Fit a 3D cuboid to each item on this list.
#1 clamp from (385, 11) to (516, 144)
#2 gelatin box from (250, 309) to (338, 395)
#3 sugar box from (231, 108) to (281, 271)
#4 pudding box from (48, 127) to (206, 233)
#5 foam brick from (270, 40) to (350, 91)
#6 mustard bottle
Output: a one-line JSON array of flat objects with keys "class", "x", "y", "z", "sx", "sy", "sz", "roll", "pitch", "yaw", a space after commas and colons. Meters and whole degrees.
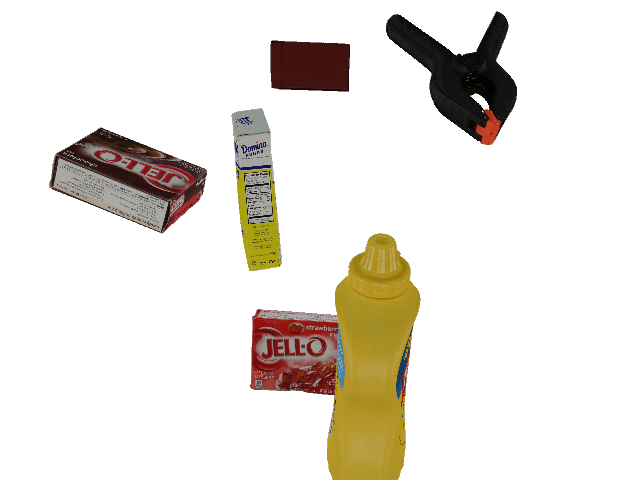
[{"class": "clamp", "x": 0.124, "y": -0.157, "z": 0.984, "sx": 0.120, "sy": 0.171, "sz": 0.039, "roll": -1, "pitch": -44, "yaw": -1}, {"class": "gelatin box", "x": -0.021, "y": 0.107, "z": 1.018, "sx": 0.089, "sy": 0.073, "sz": 0.030, "roll": 4, "pitch": 13, "yaw": 6}, {"class": "sugar box", "x": -0.079, "y": -0.062, "z": 1.292, "sx": 0.048, "sy": 0.176, "sz": 0.093, "roll": -9, "pitch": 25, "yaw": -5}, {"class": "pudding box", "x": -0.169, "y": -0.055, "z": 0.946, "sx": 0.113, "sy": 0.039, "sz": 0.090, "roll": 20, "pitch": 24, "yaw": 7}, {"class": "foam brick", "x": -0.012, "y": -0.188, "z": 1.149, "sx": 0.078, "sy": 0.051, "sz": 0.053, "roll": 0, "pitch": 11, "yaw": -14}, {"class": "mustard bottle", "x": 0.036, "y": 0.080, "z": 0.743, "sx": 0.058, "sy": 0.192, "sz": 0.096, "roll": 5, "pitch": 33, "yaw": 5}]
